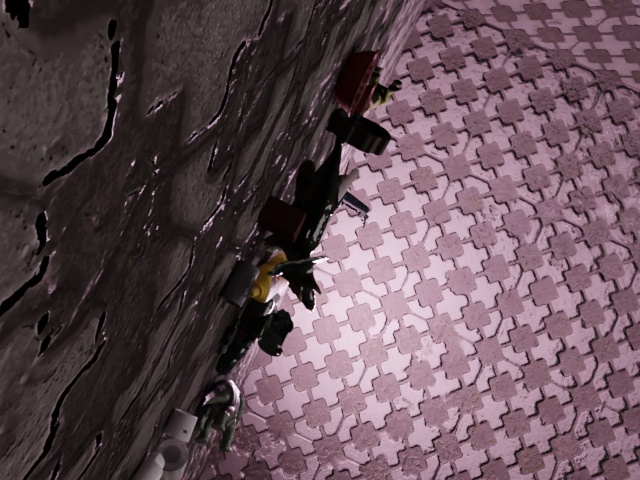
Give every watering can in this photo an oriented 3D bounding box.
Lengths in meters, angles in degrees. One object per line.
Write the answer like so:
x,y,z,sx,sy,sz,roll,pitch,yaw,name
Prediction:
0.005,-0.085,1.684,0.353,0.105,0.219,-42,-15,-32,watering can

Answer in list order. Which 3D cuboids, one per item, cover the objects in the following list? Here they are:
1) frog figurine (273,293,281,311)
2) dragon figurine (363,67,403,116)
-0.171,0.208,1.547,0.123,0.161,0.135,-5,-15,-19,frog figurine
0.184,-0.498,1.913,0.122,0.238,0.419,33,37,-2,dragon figurine
